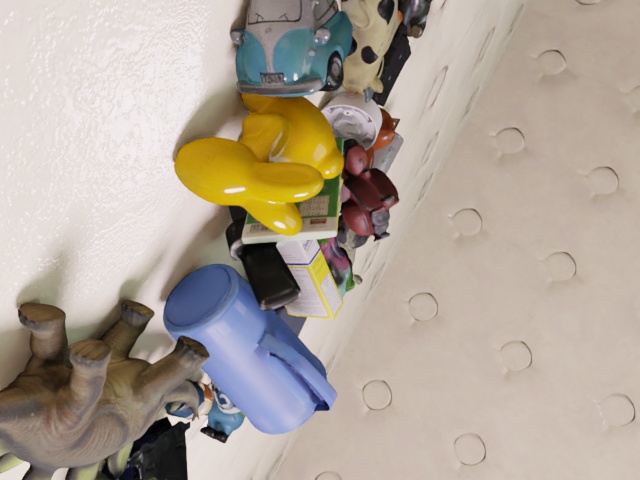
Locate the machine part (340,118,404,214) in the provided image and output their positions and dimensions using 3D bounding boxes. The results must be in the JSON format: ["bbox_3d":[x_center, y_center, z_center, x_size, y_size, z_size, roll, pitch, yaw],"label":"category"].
[{"bbox_3d":[0.112,-0.160,1.171,0.243,0.079,0.079,-60,166,-4],"label":"machine part"}]

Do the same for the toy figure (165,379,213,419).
[{"bbox_3d":[-0.205,0.256,0.857,0.154,0.064,0.058,74,2,-70],"label":"toy figure"}]

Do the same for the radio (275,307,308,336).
[{"bbox_3d":[-0.105,0.147,0.916,0.229,0.073,0.131,-11,129,-60],"label":"radio"}]

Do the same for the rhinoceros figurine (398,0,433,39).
[{"bbox_3d":[0.174,-0.430,0.894,0.112,0.073,0.190,-45,158,-47],"label":"rhinoceros figurine"}]

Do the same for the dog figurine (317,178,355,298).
[{"bbox_3d":[-0.002,-0.003,0.869,0.108,0.191,0.219,-50,176,-35],"label":"dog figurine"}]

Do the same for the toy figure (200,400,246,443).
[{"bbox_3d":[-0.164,0.299,1.040,0.180,0.082,0.089,-63,-172,-29],"label":"toy figure"}]

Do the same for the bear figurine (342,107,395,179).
[{"bbox_3d":[0.093,-0.163,0.999,0.196,0.132,0.120,-54,134,-7],"label":"bear figurine"}]

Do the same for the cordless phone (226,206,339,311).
[{"bbox_3d":[-0.033,0.006,0.643,0.147,0.184,0.088,-20,122,-9],"label":"cordless phone"}]

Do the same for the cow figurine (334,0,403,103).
[{"bbox_3d":[0.067,-0.284,0.760,0.194,0.086,0.127,81,33,-72],"label":"cow figurine"}]

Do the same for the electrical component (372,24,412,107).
[{"bbox_3d":[0.108,-0.302,0.932,0.115,0.058,0.134,-61,166,3],"label":"electrical component"}]

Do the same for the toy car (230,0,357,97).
[{"bbox_3d":[-0.021,-0.215,0.542,0.162,0.109,0.102,-61,152,-43],"label":"toy car"}]

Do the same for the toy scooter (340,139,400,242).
[{"bbox_3d":[0.080,-0.061,0.851,0.075,0.135,0.183,-27,135,-13],"label":"toy scooter"}]

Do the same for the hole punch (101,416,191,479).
[{"bbox_3d":[-0.255,0.321,0.772,0.142,0.092,0.115,-5,96,-67],"label":"hole punch"}]

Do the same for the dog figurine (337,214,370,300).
[{"bbox_3d":[0.017,0.036,1.143,0.172,0.121,0.190,-41,151,-29],"label":"dog figurine"}]

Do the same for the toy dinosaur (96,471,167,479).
[{"bbox_3d":[-0.263,0.415,0.663,0.131,0.192,0.404,-38,151,-55],"label":"toy dinosaur"}]

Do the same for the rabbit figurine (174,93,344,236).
[{"bbox_3d":[-0.068,-0.078,0.579,0.173,0.162,0.121,-24,156,-41],"label":"rabbit figurine"}]

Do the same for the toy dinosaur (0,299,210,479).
[{"bbox_3d":[-0.218,0.167,0.557,0.198,0.105,0.471,-55,157,2],"label":"toy dinosaur"}]
